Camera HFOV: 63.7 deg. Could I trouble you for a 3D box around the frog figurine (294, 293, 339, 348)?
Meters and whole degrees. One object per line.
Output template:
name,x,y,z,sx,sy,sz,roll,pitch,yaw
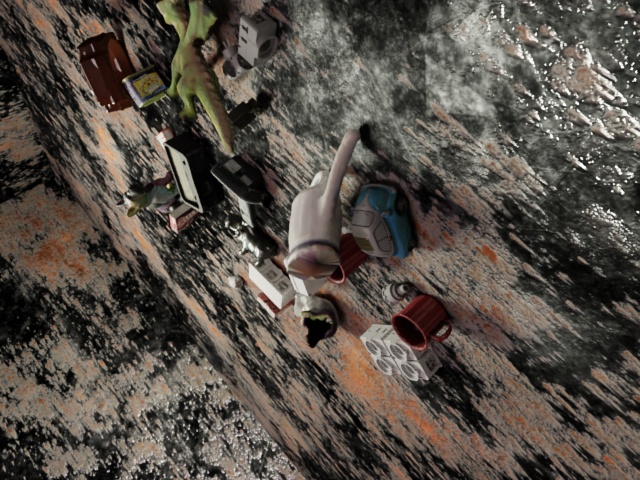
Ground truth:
frog figurine,-0.011,0.204,1.453,0.135,0.122,0.162,56,-171,-22

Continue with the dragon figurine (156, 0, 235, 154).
dragon figurine,-0.255,-0.390,1.091,0.417,0.123,0.237,51,145,33

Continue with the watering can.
watering can,0.003,-0.052,1.041,0.104,0.229,0.341,11,150,-15
